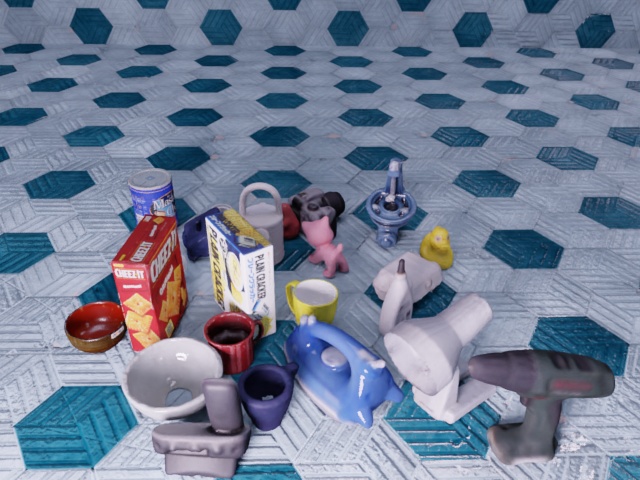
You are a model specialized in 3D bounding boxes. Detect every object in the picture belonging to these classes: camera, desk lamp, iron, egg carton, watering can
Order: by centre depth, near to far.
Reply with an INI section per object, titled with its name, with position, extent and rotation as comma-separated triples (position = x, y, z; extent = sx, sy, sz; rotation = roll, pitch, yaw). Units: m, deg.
[desk lamp]
position = 0.206, 0.196, 0.949
extent = 0.204, 0.214, 0.117
rotation = -22, 41, -30
[iron]
position = 0.022, 0.202, 0.998
extent = 0.119, 0.141, 0.257
rotation = -28, 44, -36
[egg carton]
position = 0.191, 0.087, 1.236
extent = 0.107, 0.069, 0.151
rotation = 28, 42, 33
[watering can]
position = -0.130, -0.038, 1.298
extent = 0.101, 0.194, 0.172
rotation = -14, 37, -21
[camera]
position = 0.004, -0.078, 1.445
extent = 0.137, 0.101, 0.142
rotation = -21, 40, -29

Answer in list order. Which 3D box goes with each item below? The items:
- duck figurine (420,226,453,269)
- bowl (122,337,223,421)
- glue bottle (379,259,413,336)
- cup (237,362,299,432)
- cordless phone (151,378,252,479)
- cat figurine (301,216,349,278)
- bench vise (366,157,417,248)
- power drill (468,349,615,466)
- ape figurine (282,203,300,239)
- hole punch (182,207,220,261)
[duck figurine]
position = 0.276, 0.007, 1.342
extent = 0.077, 0.086, 0.104
rotation = -7, 35, -11
[bowl]
position = -0.247, 0.249, 0.979
extent = 0.167, 0.075, 0.167
rotation = 1, 34, 0
[glue bottle]
position = 0.153, 0.108, 1.112
extent = 0.037, 0.173, 0.078
rotation = 27, 42, 33
[cup]
position = -0.079, 0.261, 0.949
extent = 0.091, 0.095, 0.118
rotation = 27, 42, 33
[cordless phone]
position = -0.180, 0.265, 0.859
extent = 0.147, 0.185, 0.094
rotation = 0, 34, -2
[cat figurine]
position = 0.012, 0.005, 1.308
extent = 0.067, 0.118, 0.127
rotation = -21, 40, -29
[bench vise]
position = 0.168, -0.119, 1.404
extent = 0.121, 0.220, 0.207
rotation = -3, 34, -6
[power drill]
position = 0.323, 0.250, 0.878
extent = 0.230, 0.208, 0.075
rotation = -4, 35, -7
[ape figurine]
position = -0.087, -0.051, 1.410
extent = 0.076, 0.092, 0.078
rotation = 17, 37, 21
[hole punch]
position = -0.275, -0.017, 1.353
extent = 0.101, 0.091, 0.108
rotation = -8, 35, -14
